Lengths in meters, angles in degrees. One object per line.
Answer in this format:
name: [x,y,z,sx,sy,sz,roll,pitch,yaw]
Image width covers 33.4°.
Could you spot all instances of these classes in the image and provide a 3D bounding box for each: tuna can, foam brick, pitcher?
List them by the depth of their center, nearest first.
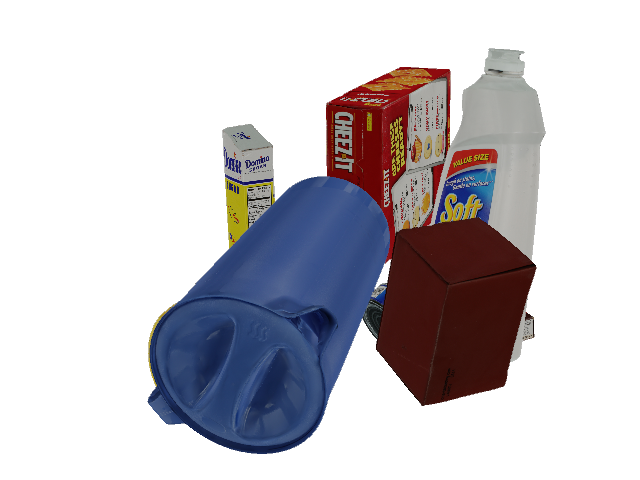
foam brick: [0.066,0.035,0.540,0.052,0.078,0.051,-9,36,-25]
pitcher: [-0.033,0.049,0.843,0.149,0.145,0.242,12,30,14]
tuna can: [0.087,0.095,1.278,0.033,0.086,0.086,-38,17,-23]

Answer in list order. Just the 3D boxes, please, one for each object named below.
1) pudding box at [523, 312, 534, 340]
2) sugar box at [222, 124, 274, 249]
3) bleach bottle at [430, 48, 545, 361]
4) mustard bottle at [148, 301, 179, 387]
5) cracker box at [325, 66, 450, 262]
pudding box: [0.235,0.121,1.526,0.113,0.039,0.090,-15,20,-16]
sugar box: [-0.087,-0.045,1.311,0.048,0.176,0.093,-12,26,-17]
bleach bottle: [0.132,-0.030,0.874,0.067,0.251,0.103,-5,17,-32]
mustard bottle: [-0.102,0.082,1.101,0.058,0.096,0.191,12,28,23]
cracker box: [0.076,-0.087,1.141,0.072,0.164,0.213,7,21,24]
